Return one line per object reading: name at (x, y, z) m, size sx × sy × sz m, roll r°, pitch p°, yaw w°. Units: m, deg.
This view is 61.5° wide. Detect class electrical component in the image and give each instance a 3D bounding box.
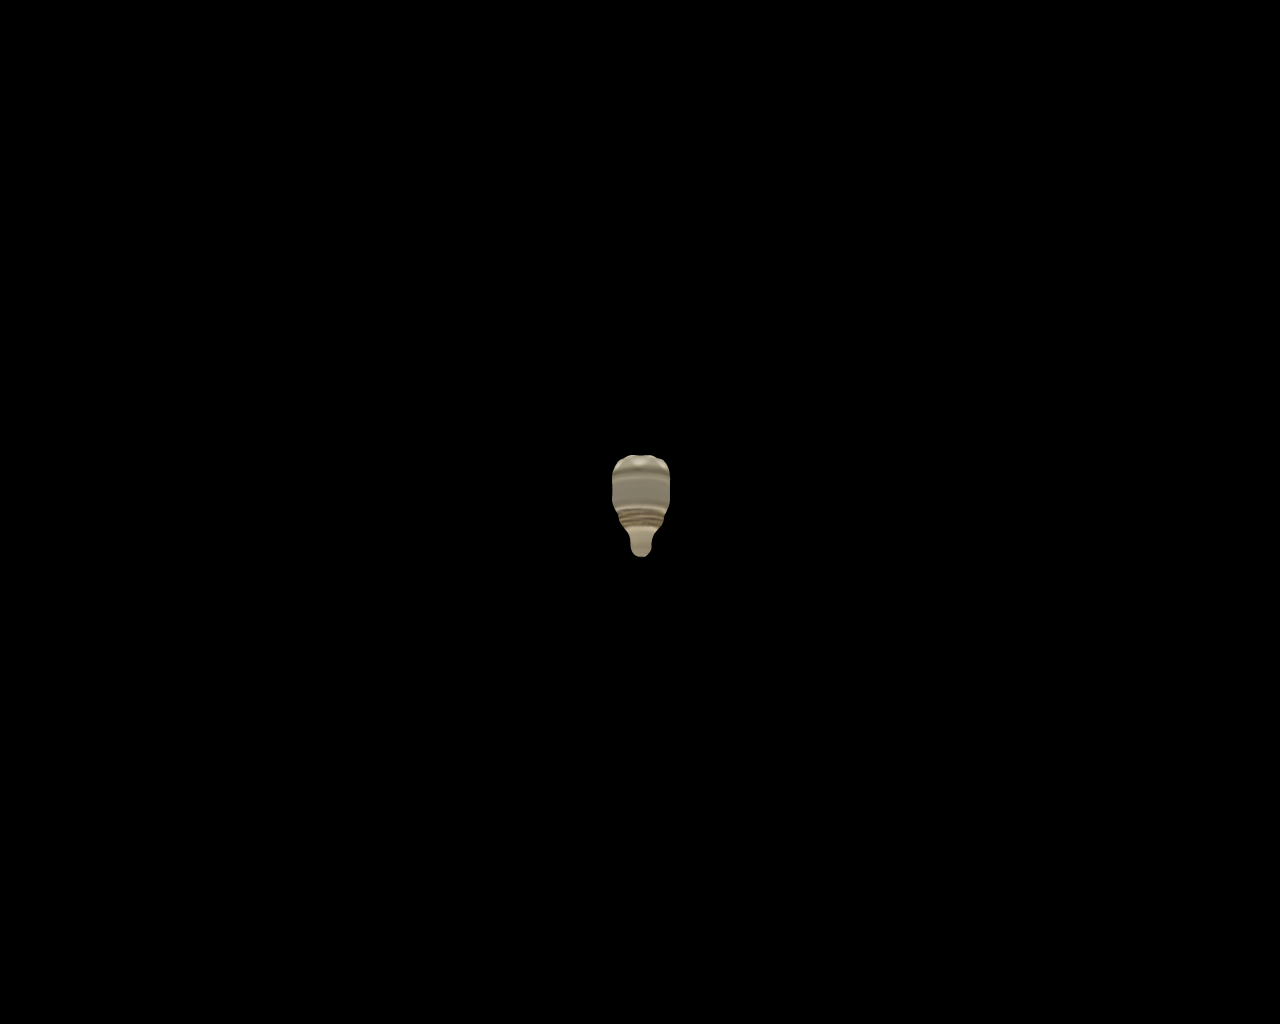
electrical component at (0.001, -0.003, 0.650) m, size 0.035 × 0.061 × 0.035 m, roll 0°, pitch -11°, yaw 0°
